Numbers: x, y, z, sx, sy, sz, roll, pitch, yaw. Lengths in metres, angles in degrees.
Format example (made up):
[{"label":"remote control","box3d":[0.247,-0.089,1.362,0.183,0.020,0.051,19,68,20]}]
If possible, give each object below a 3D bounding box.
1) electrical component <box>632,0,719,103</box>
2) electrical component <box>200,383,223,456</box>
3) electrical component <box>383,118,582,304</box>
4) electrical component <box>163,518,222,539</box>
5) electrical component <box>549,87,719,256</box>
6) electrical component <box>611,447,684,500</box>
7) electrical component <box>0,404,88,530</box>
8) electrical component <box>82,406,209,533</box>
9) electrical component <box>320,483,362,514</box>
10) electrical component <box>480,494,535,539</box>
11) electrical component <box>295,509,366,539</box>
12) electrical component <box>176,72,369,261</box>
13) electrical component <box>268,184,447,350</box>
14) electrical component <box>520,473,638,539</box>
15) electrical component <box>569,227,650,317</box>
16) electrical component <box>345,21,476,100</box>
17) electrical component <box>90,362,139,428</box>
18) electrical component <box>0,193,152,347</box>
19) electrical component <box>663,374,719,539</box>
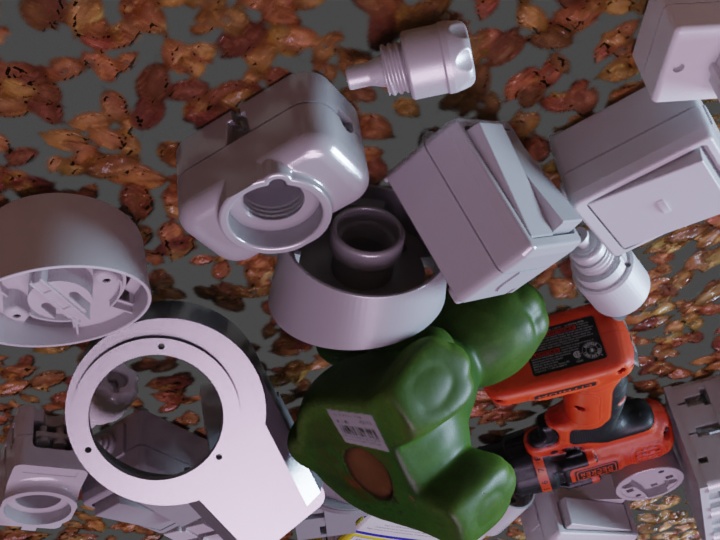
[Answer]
[{"label":"electrical component","box3d":[0.187,-0.100,0.522,0.083,0.075,0.047,-5,142,-6]},{"label":"electrical component","box3d":[-0.082,0.102,0.740,0.047,0.055,0.055,-10,142,-5]},{"label":"electrical component","box3d":[0.064,-0.039,0.565,0.061,0.096,0.062,-38,163,32]},{"label":"electrical component","box3d":[-0.119,0.195,0.856,0.055,0.048,0.066,-18,142,23]},{"label":"electrical component","box3d":[0.151,-0.051,0.589,0.096,0.061,0.062,-28,139,22]},{"label":"electrical component","box3d":[0.230,0.154,0.877,0.055,0.047,0.055,-6,142,-5]},{"label":"electrical component","box3d":[-0.226,0.144,0.759,0.050,0.055,0.089,11,138,-24]},{"label":"electrical component","box3d":[-0.155,0.147,0.774,0.062,0.061,0.096,-30,138,24]},{"label":"electrical component","box3d":[-0.010,0.129,0.768,0.080,0.080,0.051,1,136,-14]},{"label":"electrical component","box3d":[0.110,0.202,0.915,0.043,0.043,0.081,9,139,-22]},{"label":"electrical component","box3d":[-0.026,0.167,0.836,0.056,0.050,0.089,-7,142,-3]},{"label":"electrical component","box3d":[-0.046,-0.049,0.551,0.095,0.059,0.054,-27,139,21]},{"label":"electrical component","box3d":[0.000,0.000,0.596,0.099,0.099,0.064,-1,135,-10]},{"label":"electrical component","box3d":[0.194,0.212,0.931,0.096,0.061,0.061,7,139,-20]},{"label":"electrical component","box3d":[0.151,-0.002,0.668,0.040,0.040,0.078,-27,139,21]},{"label":"electrical component","box3d":[0.024,-0.099,0.522,0.061,0.035,0.035,-11,142,6]},{"label":"electrical component","box3d":[-0.172,0.087,0.716,0.035,0.035,0.061,14,139,-27]},{"label":"electrical component","box3d":[-0.165,0.006,0.591,0.099,0.064,0.099,-6,142,-5]},{"label":"electrical component","box3d":[0.292,0.158,0.861,0.062,0.089,0.150,-17,142,9]}]
